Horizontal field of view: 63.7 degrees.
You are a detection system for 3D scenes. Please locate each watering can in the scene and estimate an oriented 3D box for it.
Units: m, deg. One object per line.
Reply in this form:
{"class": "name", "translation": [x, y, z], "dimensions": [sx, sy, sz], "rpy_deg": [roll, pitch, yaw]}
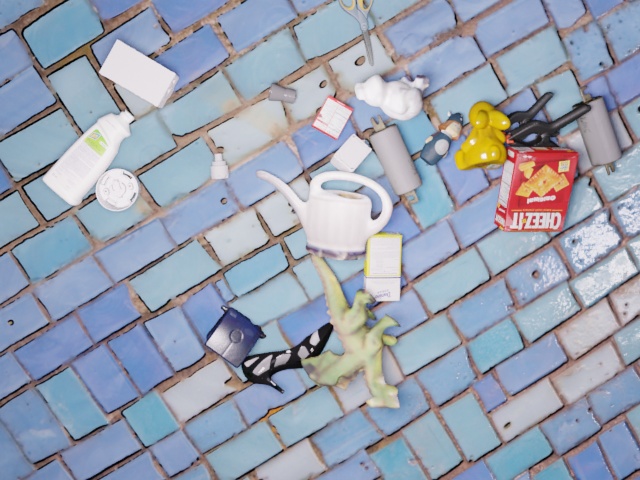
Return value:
{"class": "watering can", "translation": [0.004, -0.065, 1.284], "dimensions": [0.348, 0.222, 0.105], "rpy_deg": [8, 14, 11]}

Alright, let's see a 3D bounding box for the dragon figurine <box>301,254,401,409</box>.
{"class": "dragon figurine", "translation": [0.057, 0.251, 1.283], "dimensions": [0.246, 0.411, 0.120], "rpy_deg": [-46, -4, -19]}

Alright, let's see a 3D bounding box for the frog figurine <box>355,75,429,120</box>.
{"class": "frog figurine", "translation": [0.167, -0.341, 1.244], "dimensions": [0.160, 0.120, 0.140], "rpy_deg": [-19, 39, -21]}
